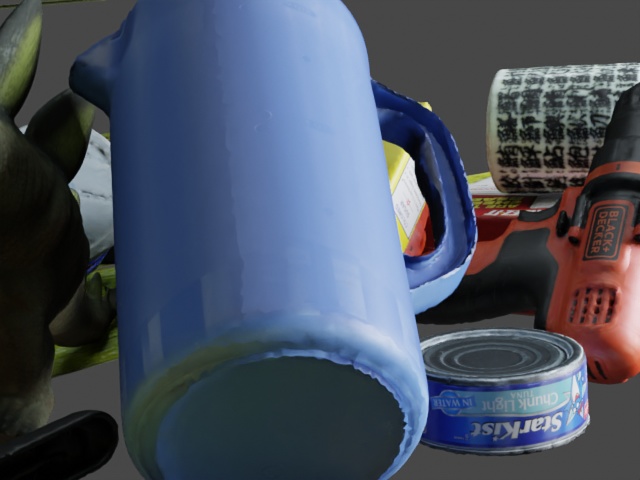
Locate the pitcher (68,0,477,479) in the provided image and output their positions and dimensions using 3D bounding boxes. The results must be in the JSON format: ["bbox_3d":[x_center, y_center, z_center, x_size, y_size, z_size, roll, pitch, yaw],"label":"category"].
[{"bbox_3d":[-0.017,-0.007,0.458,0.149,0.145,0.243,-27,39,14],"label":"pitcher"}]

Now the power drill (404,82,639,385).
[{"bbox_3d":[0.104,-0.009,0.593,0.188,0.057,0.184,-4,50,36],"label":"power drill"}]

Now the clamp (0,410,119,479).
[{"bbox_3d":[-0.142,0.101,0.372,0.171,0.039,0.120,-5,10,-6],"label":"clamp"}]

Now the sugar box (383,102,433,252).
[{"bbox_3d":[-0.004,0.001,0.578,0.093,0.048,0.176,2,49,33],"label":"sugar box"}]

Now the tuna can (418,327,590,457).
[{"bbox_3d":[0.078,0.066,0.484,0.086,0.034,0.086,-4,10,1],"label":"tuna can"}]

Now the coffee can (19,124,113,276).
[{"bbox_3d":[-0.197,-0.022,0.787,0.102,0.103,0.140,-8,-6,-17],"label":"coffee can"}]

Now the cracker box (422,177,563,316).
[{"bbox_3d":[0.171,-0.005,0.732,0.164,0.072,0.213,1,13,33],"label":"cracker box"}]
